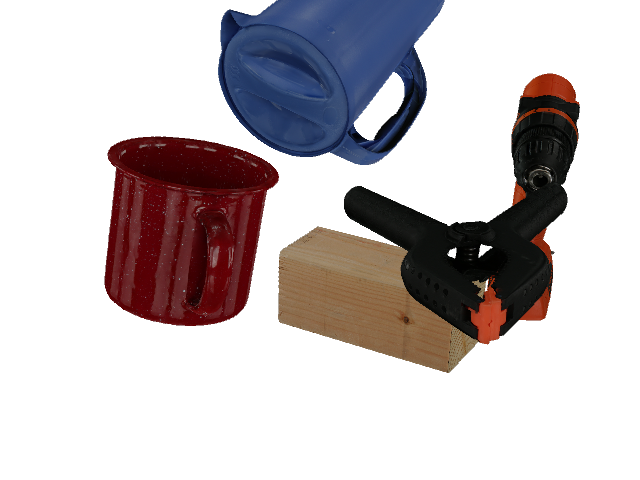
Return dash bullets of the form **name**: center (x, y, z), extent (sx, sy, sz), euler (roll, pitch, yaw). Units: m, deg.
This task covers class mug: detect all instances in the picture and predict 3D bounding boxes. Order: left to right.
- **mug**: center (-0.070, 0.000, 0.579), extent (0.093, 0.081, 0.117), euler (1, 22, -25)

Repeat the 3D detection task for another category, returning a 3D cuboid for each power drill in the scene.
- **power drill**: center (0.180, -0.029, 0.899), extent (0.057, 0.188, 0.184), euler (11, 31, 11)

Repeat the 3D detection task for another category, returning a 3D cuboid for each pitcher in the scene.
- **pitcher**: center (0.030, -0.187, 0.996), extent (0.145, 0.149, 0.242), euler (12, 43, 29)

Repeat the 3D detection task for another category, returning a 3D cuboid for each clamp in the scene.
- **clamp**: center (0.090, 0.005, 0.717), extent (0.164, 0.036, 0.210), euler (1, 24, 8)

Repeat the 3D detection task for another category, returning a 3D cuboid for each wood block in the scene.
- **wood block**: center (0.064, 0.061, 1.157), extent (0.206, 0.091, 0.090), euler (15, 27, 26)
